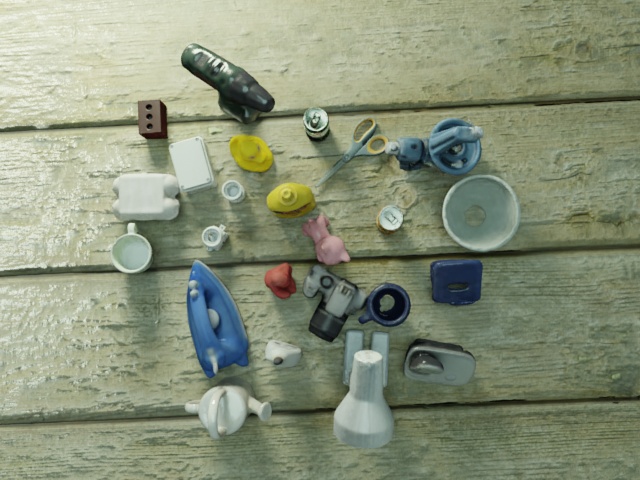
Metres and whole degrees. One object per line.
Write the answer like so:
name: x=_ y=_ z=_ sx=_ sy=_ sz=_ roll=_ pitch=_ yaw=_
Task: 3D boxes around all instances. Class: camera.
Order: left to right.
camera: x=0.017 y=0.141 z=1.233 sx=0.143 sy=0.101 sz=0.137 roll=28 pitch=88 yaw=3

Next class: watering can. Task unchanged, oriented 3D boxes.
watering can: x=-0.190 y=0.347 z=1.180 sx=0.173 sy=0.194 sz=0.101 roll=-21 pitch=86 yaw=1

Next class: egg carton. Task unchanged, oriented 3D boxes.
egg carton: x=-0.386 y=-0.096 z=1.275 sx=0.150 sy=0.069 sz=0.107 roll=-2 pitch=86 yaw=2

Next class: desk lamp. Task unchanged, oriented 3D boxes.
desk lamp: x=0.091 y=0.295 z=1.165 sx=0.118 sy=0.213 sz=0.203 roll=3 pitch=87 yaw=2

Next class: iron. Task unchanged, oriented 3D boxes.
iron: x=-0.241 y=0.164 z=1.219 sx=0.118 sy=0.141 sz=0.258 roll=-20 pitch=86 yaw=1

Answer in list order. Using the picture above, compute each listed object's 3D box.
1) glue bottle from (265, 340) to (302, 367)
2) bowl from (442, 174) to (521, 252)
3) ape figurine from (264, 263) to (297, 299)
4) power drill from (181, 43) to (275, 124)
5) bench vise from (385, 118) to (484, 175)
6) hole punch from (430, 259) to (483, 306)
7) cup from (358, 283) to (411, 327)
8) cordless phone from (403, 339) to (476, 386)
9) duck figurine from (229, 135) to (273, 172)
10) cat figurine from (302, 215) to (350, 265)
glue bottle: x=-0.082 y=0.242 z=1.194 sx=0.078 sy=0.173 sz=0.037 roll=18 pitch=87 yaw=3
bowl: x=0.344 y=-0.056 z=1.249 sx=0.167 sy=0.075 sz=0.167 roll=0 pitch=87 yaw=2
ape figurine: x=-0.085 y=0.087 z=1.244 sx=0.076 sy=0.092 sz=0.078 roll=21 pitch=87 yaw=3
power drill: x=-0.180 y=-0.319 z=1.213 sx=0.229 sy=0.208 sz=0.076 roll=34 pitch=88 yaw=4
bench vise: x=0.248 y=-0.186 z=1.186 sx=0.207 sy=0.220 sz=0.121 roll=-19 pitch=86 yaw=1
hole punch: x=0.296 y=0.091 z=1.233 sx=0.108 sy=0.091 sz=0.101 roll=-3 pitch=86 yaw=2
cup: x=0.134 y=0.145 z=1.232 sx=0.118 sy=0.095 sz=0.092 roll=-31 pitch=86 yaw=0
cordless phone: x=0.252 y=0.263 z=1.177 sx=0.147 sy=0.185 sz=0.094 roll=5 pitch=87 yaw=2
duck figurine: x=-0.156 y=-0.198 z=1.266 sx=0.104 sy=0.086 sz=0.077 roll=33 pitch=88 yaw=3
cat figurine: x=0.011 y=0.004 z=1.233 sx=0.067 sy=0.118 sz=0.128 roll=-33 pitch=86 yaw=0
